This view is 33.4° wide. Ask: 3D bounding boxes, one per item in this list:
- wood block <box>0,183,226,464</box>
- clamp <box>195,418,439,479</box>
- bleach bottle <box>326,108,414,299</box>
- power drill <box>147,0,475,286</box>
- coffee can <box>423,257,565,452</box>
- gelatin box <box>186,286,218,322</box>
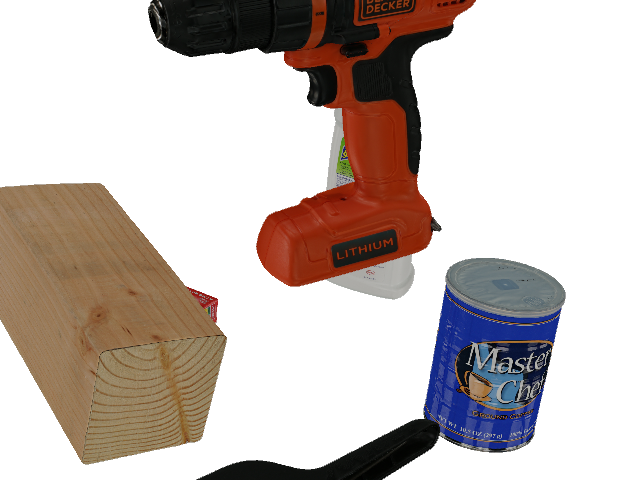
[{"bbox_3d":[-0.159,0.048,0.747,0.090,0.091,0.206,-5,33,-35],"label":"wood block"},{"bbox_3d":[-0.009,0.173,0.702,0.210,0.036,0.164,0,28,7],"label":"clamp"},{"bbox_3d":[0.058,-0.065,1.097,0.103,0.251,0.068,15,34,15],"label":"bleach bottle"},{"bbox_3d":[0.001,-0.069,0.584,0.184,0.188,0.057,-14,36,-21],"label":"power drill"},{"bbox_3d":[0.151,0.100,0.942,0.103,0.140,0.103,6,24,-3],"label":"coffee can"},{"bbox_3d":[-0.155,0.065,1.022,0.089,0.030,0.073,20,28,29],"label":"gelatin box"}]
